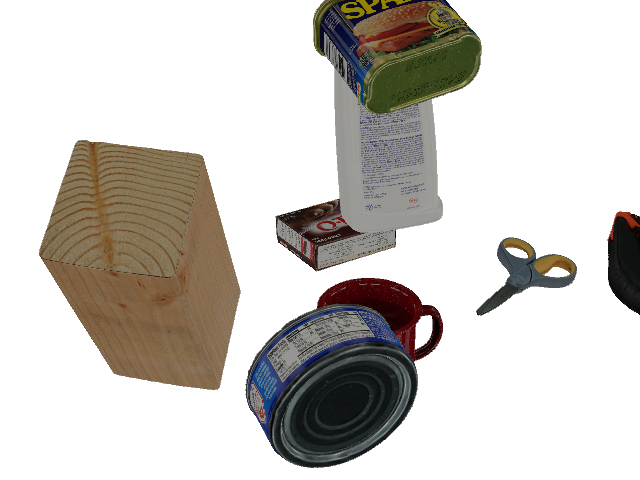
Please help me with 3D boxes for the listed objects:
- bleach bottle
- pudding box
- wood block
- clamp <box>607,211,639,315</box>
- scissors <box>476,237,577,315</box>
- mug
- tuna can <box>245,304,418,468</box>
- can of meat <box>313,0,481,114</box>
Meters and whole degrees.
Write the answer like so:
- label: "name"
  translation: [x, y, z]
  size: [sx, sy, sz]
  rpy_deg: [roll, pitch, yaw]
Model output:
- label: "bleach bottle"
  translation: [0.064, -0.134, 0.992]
  size: [0.102, 0.251, 0.068]
  rpy_deg: [-10, 30, -13]
- label: "pudding box"
  translation: [0.018, -0.010, 1.232]
  size: [0.113, 0.039, 0.090]
  rpy_deg: [-19, 31, -27]
- label: "wood block"
  translation: [-0.120, 0.026, 0.763]
  size: [0.090, 0.090, 0.206]
  rpy_deg: [8, -26, 8]
- label: "clamp"
  translation: [0.257, 0.043, 0.712]
  size: [0.120, 0.039, 0.171]
  rpy_deg: [-2, 45, -19]
- label: "scissors"
  translation: [0.193, 0.034, 1.114]
  size: [0.201, 0.016, 0.096]
  rpy_deg: [-11, 37, -43]
- label: "mug"
  translation: [0.055, 0.090, 0.961]
  size: [0.117, 0.081, 0.093]
  rpy_deg: [-11, 32, -17]
- label: "tuna can"
  translation: [0.007, 0.077, 0.552]
  size: [0.086, 0.086, 0.034]
  rpy_deg: [0, 34, -29]
- label: "can of meat"
  translation: [0.058, -0.147, 0.796]
  size: [0.102, 0.084, 0.057]
  rpy_deg: [-21, -37, -15]
